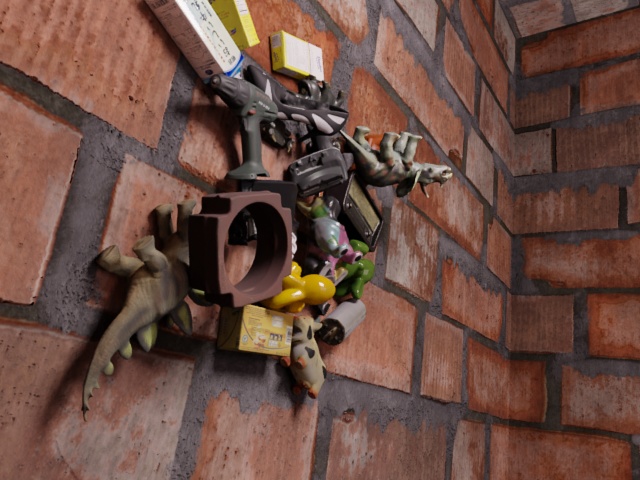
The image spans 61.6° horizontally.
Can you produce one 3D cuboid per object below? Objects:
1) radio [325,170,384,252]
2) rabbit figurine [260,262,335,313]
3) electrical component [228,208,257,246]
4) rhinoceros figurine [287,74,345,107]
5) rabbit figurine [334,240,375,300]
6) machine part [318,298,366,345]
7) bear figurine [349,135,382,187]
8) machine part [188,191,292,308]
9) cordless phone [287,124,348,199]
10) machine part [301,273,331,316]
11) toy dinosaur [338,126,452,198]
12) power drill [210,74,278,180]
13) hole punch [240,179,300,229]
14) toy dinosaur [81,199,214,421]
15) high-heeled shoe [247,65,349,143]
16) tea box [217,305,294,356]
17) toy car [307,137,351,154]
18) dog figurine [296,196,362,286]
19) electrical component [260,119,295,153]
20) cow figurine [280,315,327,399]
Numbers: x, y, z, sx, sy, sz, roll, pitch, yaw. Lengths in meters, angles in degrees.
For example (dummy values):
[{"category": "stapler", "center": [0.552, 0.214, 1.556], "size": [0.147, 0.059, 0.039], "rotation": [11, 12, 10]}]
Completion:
[{"category": "radio", "center": [0.095, -0.071, 1.489], "size": [0.229, 0.073, 0.131], "rotation": [51, 47, -42]}, {"category": "rabbit figurine", "center": [-0.054, 0.104, 1.203], "size": [0.162, 0.173, 0.122], "rotation": [17, 76, -58]}, {"category": "electrical component", "center": [-0.144, -0.037, 1.111], "size": [0.119, 0.048, 0.074], "rotation": [-39, 128, -62]}, {"category": "rhinoceros figurine", "center": [-0.017, -0.363, 1.386], "size": [0.190, 0.073, 0.112], "rotation": [-4, 124, -53]}, {"category": "rabbit figurine", "center": [0.096, 0.083, 1.466], "size": [0.170, 0.121, 0.159], "rotation": [27, 71, -48]}, {"category": "machine part", "center": [0.061, 0.213, 1.417], "size": [0.243, 0.079, 0.079], "rotation": [-30, 111, -63]}, {"category": "bear figurine", "center": [0.154, -0.221, 1.587], "size": [0.120, 0.132, 0.196], "rotation": [88, 15, -51]}, {"category": "machine part", "center": [-0.143, 0.012, 0.987], "size": [0.201, 0.087, 0.201], "rotation": [-12, 107, -53]}, {"category": "cordless phone", "center": [-0.022, -0.210, 1.347], "size": [0.088, 0.147, 0.184], "rotation": [57, 12, -79]}, {"category": "machine part", "center": [-0.013, 0.129, 1.376], "size": [0.084, 0.039, 0.138], "rotation": [-52, 125, -52]}, {"category": "toy dinosaur", "center": [0.180, -0.206, 1.480], "size": [0.405, 0.131, 0.192], "rotation": [-2, 107, -35]}, {"category": "power drill", "center": [-0.164, -0.230, 1.134], "size": [0.232, 0.086, 0.207], "rotation": [-19, 105, -68]}, {"category": "hole punch", "center": [-0.120, -0.081, 1.193], "size": [0.142, 0.092, 0.115], "rotation": [-1, 107, -31]}, {"category": "toy dinosaur", "center": [-0.281, 0.079, 0.934], "size": [0.471, 0.105, 0.198], "rotation": [-55, 129, -44]}, {"category": "high-heeled shoe", "center": [-0.048, -0.336, 1.260], "size": [0.248, 0.145, 0.086], "rotation": [49, 23, -26]}, {"category": "tea box", "center": [-0.136, 0.197, 1.161], "size": [0.169, 0.068, 0.098], "rotation": [26, 64, -50]}, {"category": "toy car", "center": [0.048, -0.255, 1.467], "size": [0.202, 0.089, 0.053], "rotation": [-14, 102, -54]}, {"category": "dog figurine", "center": [-0.003, -0.004, 1.339], "size": [0.108, 0.191, 0.219], "rotation": [21, 27, -50]}, {"category": "electrical component", "center": [-0.101, -0.255, 1.290], "size": [0.102, 0.045, 0.078], "rotation": [37, 58, -47]}, {"category": "cow figurine", "center": [-0.035, 0.265, 1.285], "size": [0.127, 0.086, 0.194], "rotation": [-50, 129, -48]}]
